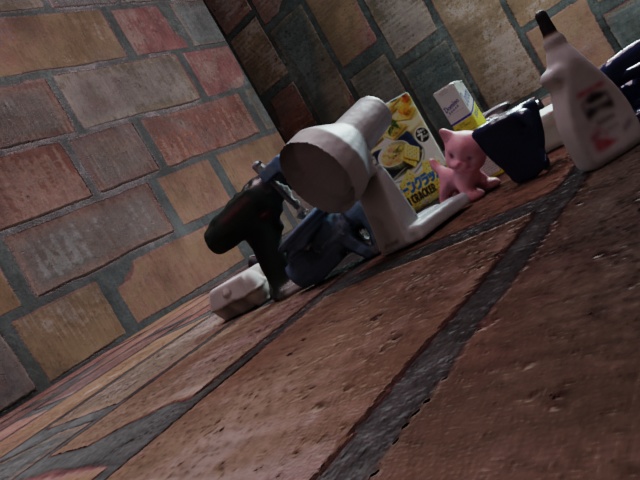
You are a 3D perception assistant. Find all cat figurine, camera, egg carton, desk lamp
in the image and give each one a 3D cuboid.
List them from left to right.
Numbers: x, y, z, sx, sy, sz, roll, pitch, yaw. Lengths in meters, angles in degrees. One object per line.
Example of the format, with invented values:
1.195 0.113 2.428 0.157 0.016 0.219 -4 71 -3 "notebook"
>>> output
-0.147 0.100 1.123 0.150 0.069 0.107 -28 4 33 "egg carton"
0.072 -0.087 0.804 0.204 0.213 0.117 -33 5 -34 "desk lamp"
0.213 -0.118 0.871 0.067 0.118 0.127 -32 4 -25 "cat figurine"
0.422 -0.257 1.250 0.136 0.101 0.143 -28 4 28 "camera"

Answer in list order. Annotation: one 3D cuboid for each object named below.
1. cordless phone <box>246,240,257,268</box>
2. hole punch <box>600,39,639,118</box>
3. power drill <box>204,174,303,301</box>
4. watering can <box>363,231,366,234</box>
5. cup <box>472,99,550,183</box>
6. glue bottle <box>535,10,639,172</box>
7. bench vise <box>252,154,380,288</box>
-0.125 0.013 1.225 0.094 0.185 0.147 -31 4 -8 "cordless phone"
0.419 -0.213 0.746 0.108 0.091 0.101 -29 4 19 "hole punch"
-0.076 -0.012 0.992 0.229 0.208 0.076 -29 4 10 "power drill"
0.073 -0.108 1.240 0.173 0.194 0.101 -31 4 -12 "watering can"
0.265 -0.126 0.752 0.091 0.095 0.118 -30 4 -1 "cup"
0.270 -0.163 0.604 0.078 0.173 0.037 -31 4 -12 "glue bottle"
0.001 -0.057 0.905 0.207 0.220 0.121 -30 4 3 "bench vise"
